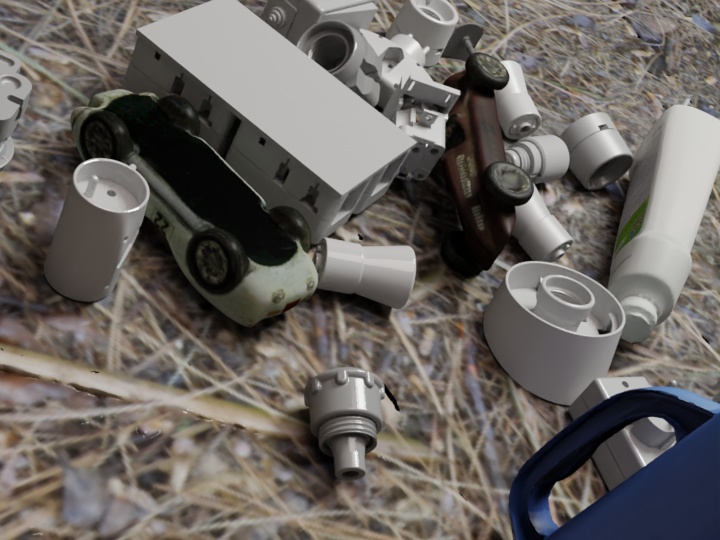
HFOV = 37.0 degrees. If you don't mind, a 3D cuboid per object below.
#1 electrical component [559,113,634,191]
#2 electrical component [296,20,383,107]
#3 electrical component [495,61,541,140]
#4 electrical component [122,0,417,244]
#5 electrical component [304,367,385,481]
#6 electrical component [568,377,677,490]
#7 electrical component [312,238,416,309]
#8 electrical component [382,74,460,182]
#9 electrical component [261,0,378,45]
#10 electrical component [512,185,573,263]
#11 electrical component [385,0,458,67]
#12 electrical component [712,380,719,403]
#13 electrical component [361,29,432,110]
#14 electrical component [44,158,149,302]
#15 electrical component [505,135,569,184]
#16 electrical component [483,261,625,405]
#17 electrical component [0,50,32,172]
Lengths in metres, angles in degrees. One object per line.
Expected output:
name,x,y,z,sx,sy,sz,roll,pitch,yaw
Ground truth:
electrical component,0.209,-0.104,0.955,0.055,0.055,0.047,-7,56,-36
electrical component,-0.018,-0.159,0.844,0.058,0.057,0.078,-1,70,20
electrical component,0.136,-0.150,0.967,0.044,0.044,0.065,1,53,-31
electrical component,-0.068,-0.110,0.782,0.186,0.060,0.105,39,41,10
electrical component,-0.008,0.091,0.628,0.048,0.048,0.062,12,51,-22
electrical component,0.191,0.104,0.713,0.047,0.075,0.083,2,48,-30
electrical component,0.000,0.000,0.728,0.065,0.044,0.044,10,44,-17
electrical component,0.041,-0.108,0.834,0.042,0.081,0.063,16,51,-14
electrical component,-0.038,-0.213,0.905,0.061,0.061,0.096,45,42,16
electrical component,0.137,-0.035,0.849,0.044,0.044,0.065,-19,65,-43
electrical component,0.058,-0.222,0.986,0.055,0.047,0.055,17,42,-16
electrical component,0.296,0.105,0.801,0.055,0.048,0.066,-14,57,-31
electrical component,0.029,-0.173,0.912,0.077,0.043,0.079,38,58,8
electrical component,-0.151,-0.034,0.639,0.043,0.077,0.079,25,40,-7
electrical component,0.142,-0.092,0.910,0.078,0.040,0.040,-11,55,-39
electrical component,0.139,0.041,0.773,0.099,0.064,0.099,13,31,-8
electrical component,-0.239,-0.092,0.660,0.058,0.057,0.078,23,40,-10
